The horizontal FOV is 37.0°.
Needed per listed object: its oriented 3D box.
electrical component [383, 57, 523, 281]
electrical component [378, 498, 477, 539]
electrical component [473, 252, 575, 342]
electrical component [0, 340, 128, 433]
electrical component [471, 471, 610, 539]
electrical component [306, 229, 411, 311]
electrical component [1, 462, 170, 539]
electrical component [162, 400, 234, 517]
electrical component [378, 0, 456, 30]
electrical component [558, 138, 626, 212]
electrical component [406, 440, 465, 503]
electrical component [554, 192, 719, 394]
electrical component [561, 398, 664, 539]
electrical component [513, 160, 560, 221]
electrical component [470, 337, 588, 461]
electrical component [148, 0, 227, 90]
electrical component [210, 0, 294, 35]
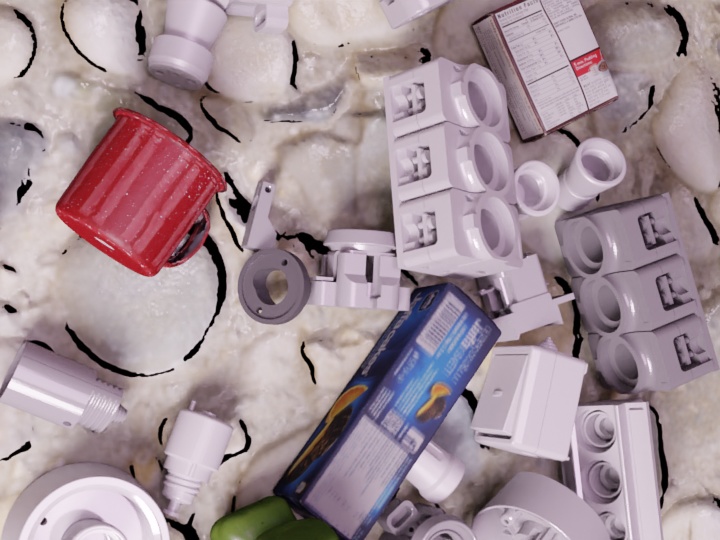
[{"bbox_3d":[0.074,-0.074,0.815,0.089,0.062,0.150,10,72,-49],"label":"electrical component"},{"bbox_3d":[0.054,0.211,0.812,0.058,0.057,0.078,-40,102,-22],"label":"electrical component"},{"bbox_3d":[0.126,0.021,0.869,0.081,0.042,0.063,-16,90,-25],"label":"electrical component"},{"bbox_3d":[-0.194,0.083,0.718,0.081,0.043,0.043,27,75,-20],"label":"electrical component"},{"bbox_3d":[0.141,0.207,0.832,0.064,0.099,0.099,-45,104,-27],"label":"electrical component"},{"bbox_3d":[0.000,0.000,0.806,0.078,0.058,0.057,5,86,-24],"label":"electrical component"},{"bbox_3d":[-0.177,0.183,0.707,0.108,0.060,0.108,2,85,-24],"label":"electrical component"},{"bbox_3d":[-0.118,0.133,0.750,0.040,0.040,0.078,25,76,-21],"label":"electrical component"},{"bbox_3d":[0.056,-0.240,0.854,0.095,0.054,0.059,-30,98,-24],"label":"electrical component"},{"bbox_3d":[0.186,-0.076,0.892,0.044,0.065,0.044,5,68,-13],"label":"electrical component"},{"bbox_3d":[0.051,0.150,0.826,0.046,0.040,0.040,41,71,-10],"label":"electrical component"},{"bbox_3d":[0.223,0.021,0.887,0.062,0.089,0.150,-18,93,-25],"label":"electrical component"},{"bbox_3d":[0.209,0.168,0.878,0.063,0.079,0.121,-3,86,-54],"label":"electrical component"},{"bbox_3d":[0.128,-0.062,0.870,0.045,0.055,0.045,2,84,-24],"label":"electrical component"},{"bbox_3d":[0.133,0.097,0.855,0.061,0.062,0.096,18,78,-22],"label":"electrical component"},{"bbox_3d":[-0.124,-0.163,0.770,0.045,0.045,0.055,20,78,-22],"label":"electrical component"},{"bbox_3d":[-0.084,-0.215,0.787,0.057,0.058,0.078,0,85,-27],"label":"electrical component"}]
